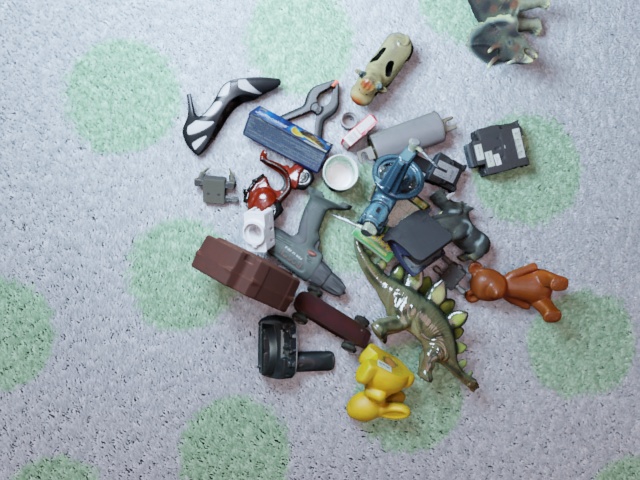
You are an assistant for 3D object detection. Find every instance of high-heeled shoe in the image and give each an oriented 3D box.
[{"bbox_3d":[-0.201,-0.287,1.243,0.249,0.086,0.145,-12,97,0],"label":"high-heeled shoe"}]

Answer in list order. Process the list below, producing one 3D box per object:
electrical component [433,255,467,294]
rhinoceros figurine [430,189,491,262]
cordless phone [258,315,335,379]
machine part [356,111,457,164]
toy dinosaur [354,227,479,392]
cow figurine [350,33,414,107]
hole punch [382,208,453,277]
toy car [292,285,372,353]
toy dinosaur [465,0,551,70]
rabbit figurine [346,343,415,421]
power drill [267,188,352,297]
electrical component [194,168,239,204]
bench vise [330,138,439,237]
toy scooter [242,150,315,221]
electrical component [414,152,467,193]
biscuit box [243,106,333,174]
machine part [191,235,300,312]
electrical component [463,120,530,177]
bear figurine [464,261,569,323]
[{"bbox_3d":[0.315,0.083,1.269,0.094,0.021,0.063,44,121,18],"label":"electrical component"},{"bbox_3d":[0.326,-0.034,1.256,0.112,0.073,0.190,-44,96,-10],"label":"rhinoceros figurine"},{"bbox_3d":[-0.052,0.250,1.261,0.184,0.089,0.146,1,91,-13],"label":"cordless phone"},{"bbox_3d":[0.201,-0.237,1.254,0.243,0.079,0.079,-20,91,0],"label":"machine part"},{"bbox_3d":[0.211,0.165,1.251,0.198,0.105,0.471,-44,87,-8],"label":"toy dinosaur"},{"bbox_3d":[0.141,-0.386,1.225,0.085,0.127,0.195,37,87,1],"label":"cow figurine"},{"bbox_3d":[0.221,0.007,1.214,0.142,0.092,0.116,-34,62,-15],"label":"hole punch"},{"bbox_3d":[0.027,0.187,1.255,0.202,0.053,0.089,32,65,-11],"label":"toy car"},{"bbox_3d":[0.408,-0.573,1.242,0.192,0.131,0.404,-16,85,-2],"label":"toy dinosaur"},{"bbox_3d":[0.134,0.353,1.256,0.162,0.122,0.173,28,104,-11],"label":"rabbit figurine"},{"bbox_3d":[-0.003,-0.004,1.255,0.232,0.086,0.207,27,97,1],"label":"power drill"},{"bbox_3d":[-0.242,-0.127,1.260,0.102,0.045,0.078,0,119,1],"label":"electrical component"},{"bbox_3d":[0.154,-0.120,1.158,0.129,0.240,0.223,40,58,10],"label":"bench vise"},{"bbox_3d":[-0.115,-0.129,1.247,0.135,0.075,0.184,44,86,-2],"label":"toy scooter"},{"bbox_3d":[0.277,-0.168,1.272,0.119,0.048,0.075,29,89,-4],"label":"electrical component"},{"bbox_3d":[-0.075,-0.232,1.236,0.203,0.059,0.062,28,123,3],"label":"biscuit box"},{"bbox_3d":[-0.158,0.071,1.169,0.200,0.202,0.087,33,83,-46],"label":"machine part"},{"bbox_3d":[0.413,-0.213,1.270,0.134,0.058,0.114,-12,89,-1],"label":"electrical component"},{"bbox_3d":[0.445,0.113,1.241,0.196,0.132,0.120,3,109,-8],"label":"bear figurine"}]
